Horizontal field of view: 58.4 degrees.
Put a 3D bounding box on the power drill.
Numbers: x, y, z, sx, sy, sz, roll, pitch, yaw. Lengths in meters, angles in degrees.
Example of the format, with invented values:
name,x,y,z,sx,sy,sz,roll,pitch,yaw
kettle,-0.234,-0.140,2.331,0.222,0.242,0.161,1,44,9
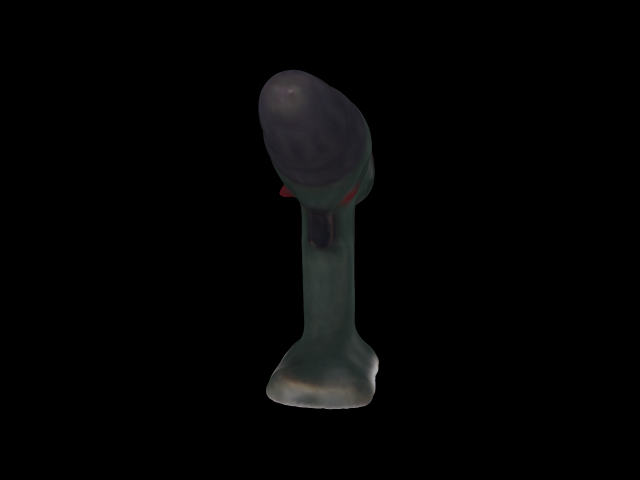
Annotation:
name,x,y,z,sx,sy,sz,roll,pitch,yaw
power drill,0.004,0.001,0.400,0.075,0.208,0.230,1,9,8
